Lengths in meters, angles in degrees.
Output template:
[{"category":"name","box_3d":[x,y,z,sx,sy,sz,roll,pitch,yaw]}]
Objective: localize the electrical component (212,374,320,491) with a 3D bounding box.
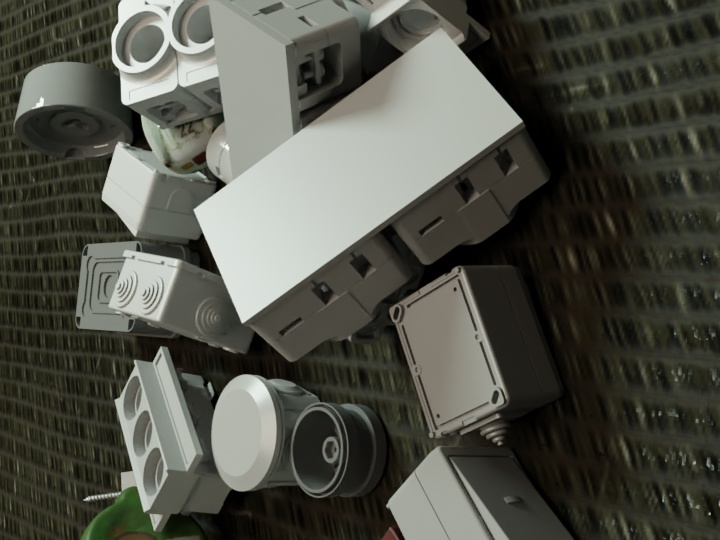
[{"category":"electrical component","box_3d":[-0.066,0.115,0.759,0.080,0.051,0.080,-12,74,49]}]

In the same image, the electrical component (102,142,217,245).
[{"category":"electrical component","box_3d":[-0.176,-0.066,0.918,0.096,0.062,0.061,34,110,48]}]

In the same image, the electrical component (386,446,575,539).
[{"category":"electrical component","box_3d":[0.065,0.136,0.588,0.061,0.062,0.096,-54,46,29]}]

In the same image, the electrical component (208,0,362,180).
[{"category":"electrical component","box_3d":[-0.042,-0.106,0.707,0.089,0.062,0.150,40,146,39]}]

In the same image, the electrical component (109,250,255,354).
[{"category":"electrical component","box_3d":[-0.132,0.025,0.820,0.100,0.100,0.048,9,77,51]}]

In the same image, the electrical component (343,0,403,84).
[{"category":"electrical component","box_3d":[-0.001,-0.140,0.732,0.083,0.047,0.075,37,113,47]}]

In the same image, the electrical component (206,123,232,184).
[{"category":"electrical component","box_3d":[-0.081,-0.083,0.813,0.047,0.055,0.055,41,114,42]}]

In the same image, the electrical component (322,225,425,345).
[{"category":"electrical component","box_3d":[0.000,0.000,0.697,0.057,0.058,0.078,38,113,44]}]

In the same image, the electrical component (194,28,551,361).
[{"category":"electrical component","box_3d":[0.006,-0.042,0.635,0.186,0.060,0.105,-36,46,6]}]

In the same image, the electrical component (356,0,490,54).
[{"category":"electrical component","box_3d":[0.040,-0.168,0.671,0.042,0.081,0.063,-25,42,45]}]

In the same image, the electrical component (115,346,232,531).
[{"category":"electrical component","box_3d":[-0.141,0.129,0.828,0.078,0.063,0.121,-60,36,24]}]

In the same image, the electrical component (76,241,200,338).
[{"category":"electrical component","box_3d":[-0.191,0.017,0.924,0.113,0.057,0.078,-1,83,50]}]

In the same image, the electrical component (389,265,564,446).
[{"category":"electrical component","box_3d":[0.070,0.051,0.605,0.062,0.061,0.096,-34,66,42]}]

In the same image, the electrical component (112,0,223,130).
[{"category":"electrical component","box_3d":[-0.105,-0.174,0.804,0.150,0.062,0.089,-13,71,21]}]

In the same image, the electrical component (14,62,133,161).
[{"category":"electrical component","box_3d":[-0.267,-0.154,1.013,0.108,0.108,0.060,-25,58,45]}]
